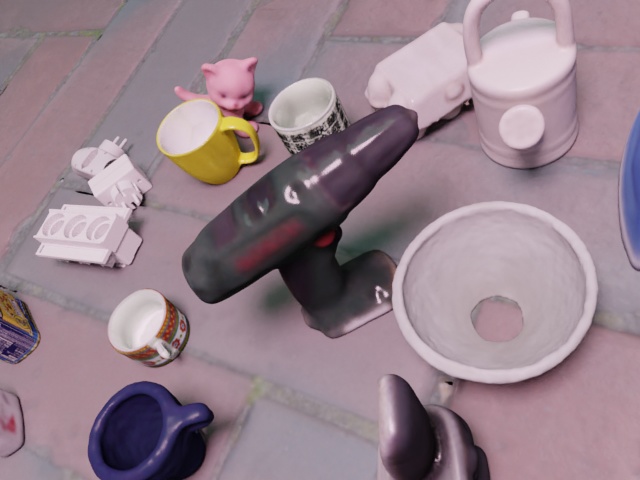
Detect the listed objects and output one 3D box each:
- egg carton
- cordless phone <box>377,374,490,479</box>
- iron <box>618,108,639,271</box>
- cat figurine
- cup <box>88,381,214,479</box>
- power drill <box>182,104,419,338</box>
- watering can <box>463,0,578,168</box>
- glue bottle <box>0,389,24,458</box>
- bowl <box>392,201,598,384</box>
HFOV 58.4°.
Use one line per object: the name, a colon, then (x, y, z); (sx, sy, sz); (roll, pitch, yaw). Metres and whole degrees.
egg carton: (0.132, -0.185, 0.669); (0.150, 0.070, 0.107); (-33, 52, 1)
cordless phone: (0.063, 0.178, 0.390); (0.094, 0.186, 0.147); (-14, 55, 16)
iron: (0.326, -0.110, 0.487); (0.118, 0.142, 0.258); (22, 70, 34)
cat figurine: (-0.133, -0.196, 0.765); (0.127, 0.118, 0.067); (-4, 58, 22)
cup: (-0.139, 0.185, 0.535); (0.117, 0.095, 0.091); (-21, 53, 11)
power drill: (0.005, 0.002, 0.516); (0.229, 0.209, 0.075); (-29, 52, 5)
watering can: (0.194, -0.159, 0.544); (0.101, 0.195, 0.172); (-22, 53, 10)
glue bottle: (-0.392, 0.175, 0.605); (0.037, 0.174, 0.078); (-37, 52, -2)
bowl: (0.152, 0.053, 0.502); (0.167, 0.075, 0.167); (-12, 55, 17)
